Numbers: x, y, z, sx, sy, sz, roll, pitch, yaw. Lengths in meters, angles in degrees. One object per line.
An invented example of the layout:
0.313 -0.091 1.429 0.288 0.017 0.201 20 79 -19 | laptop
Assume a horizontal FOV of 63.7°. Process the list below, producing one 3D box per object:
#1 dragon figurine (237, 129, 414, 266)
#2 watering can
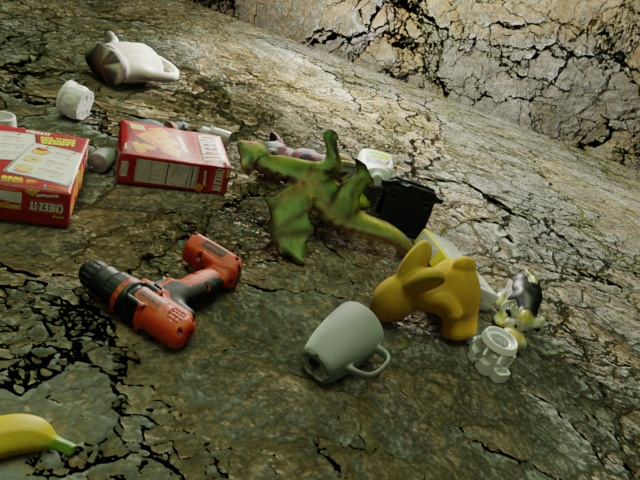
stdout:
0.003 -0.049 0.971 0.246 0.120 0.410 -42 93 -27 | dragon figurine
-0.568 -0.522 1.473 0.350 0.102 0.227 31 31 21 | watering can
